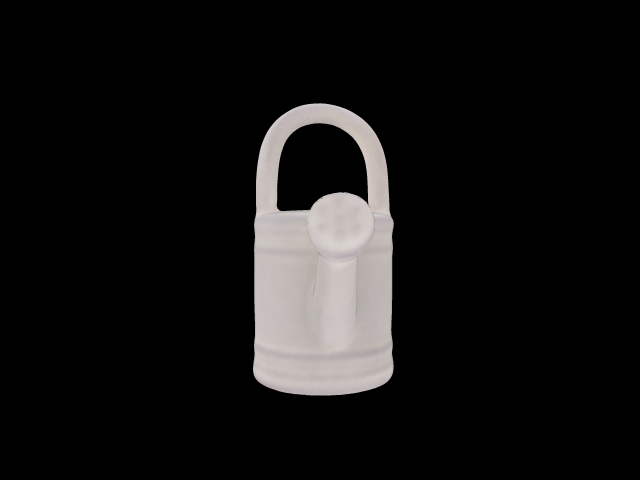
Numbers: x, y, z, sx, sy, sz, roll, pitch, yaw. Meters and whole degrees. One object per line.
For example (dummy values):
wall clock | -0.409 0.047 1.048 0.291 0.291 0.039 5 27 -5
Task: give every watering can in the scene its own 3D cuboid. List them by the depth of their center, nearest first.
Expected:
watering can | 0.006 0.001 0.400 0.101 0.194 0.172 -2 4 -28
